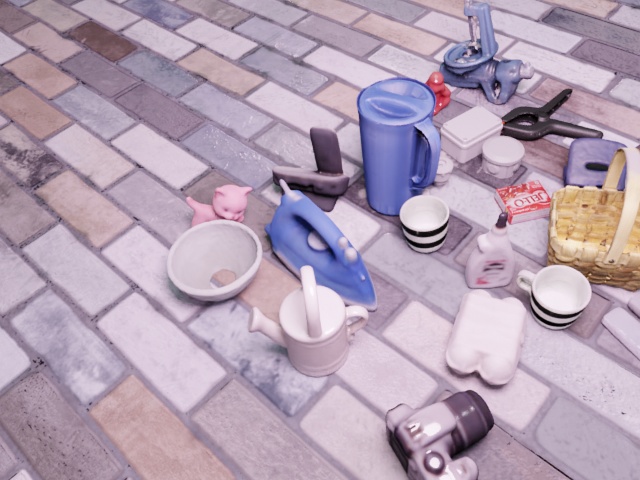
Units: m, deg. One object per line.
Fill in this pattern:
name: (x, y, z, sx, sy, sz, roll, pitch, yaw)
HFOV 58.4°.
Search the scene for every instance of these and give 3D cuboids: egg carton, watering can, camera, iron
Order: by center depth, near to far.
camera: (0.174, 0.268, 0.772, 0.137, 0.101, 0.142, -25, 52, -14)
watering can: (-0.018, 0.120, 0.856, 0.173, 0.194, 0.100, -24, 52, -14)
egg carton: (0.259, 0.148, 0.884, 0.107, 0.069, 0.150, 14, 53, 17)
iron: (0.009, 0.004, 0.985, 0.119, 0.142, 0.257, -35, 55, -21)

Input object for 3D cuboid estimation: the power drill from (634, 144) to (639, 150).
power drill: (0.601, -0.107, 0.970, 0.230, 0.209, 0.075, -20, 51, -11)

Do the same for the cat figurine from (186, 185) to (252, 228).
cat figurine: (-0.189, -0.064, 1.078, 0.127, 0.118, 0.067, 0, 50, 7)

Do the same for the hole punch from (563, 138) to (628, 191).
hole punch: (0.517, -0.128, 1.074, 0.108, 0.091, 0.101, 8, 52, 13)

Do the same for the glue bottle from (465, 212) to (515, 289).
glue bottle: (0.281, 0.015, 0.925, 0.078, 0.173, 0.037, -8, 50, 0)

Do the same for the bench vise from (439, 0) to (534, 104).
bench vise: (0.368, -0.422, 1.251, 0.207, 0.220, 0.121, 10, 52, 15)

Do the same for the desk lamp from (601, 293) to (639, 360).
desk lamp: (0.524, 0.111, 0.792, 0.118, 0.214, 0.202, -27, 52, -16)

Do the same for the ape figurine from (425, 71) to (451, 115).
ape figurine: (0.253, -0.330, 1.271, 0.077, 0.092, 0.076, -4, 50, 3)

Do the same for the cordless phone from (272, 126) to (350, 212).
cordless phone: (-0.022, -0.151, 1.089, 0.147, 0.185, 0.094, 6, 51, 12)

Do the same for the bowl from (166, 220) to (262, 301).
bowl: (-0.180, 0.048, 1.011, 0.167, 0.075, 0.167, -3, 50, 4)
